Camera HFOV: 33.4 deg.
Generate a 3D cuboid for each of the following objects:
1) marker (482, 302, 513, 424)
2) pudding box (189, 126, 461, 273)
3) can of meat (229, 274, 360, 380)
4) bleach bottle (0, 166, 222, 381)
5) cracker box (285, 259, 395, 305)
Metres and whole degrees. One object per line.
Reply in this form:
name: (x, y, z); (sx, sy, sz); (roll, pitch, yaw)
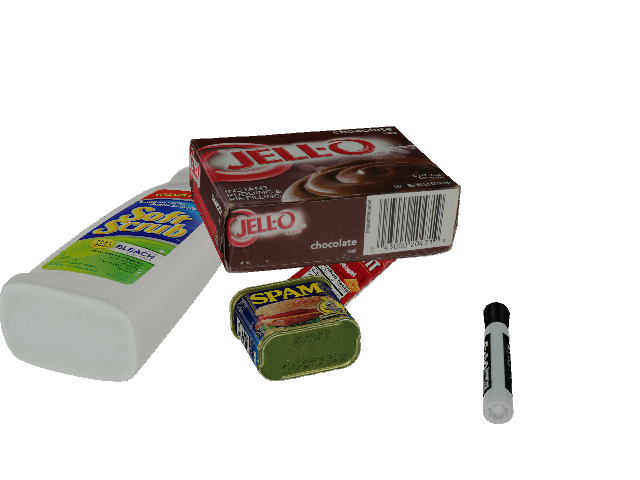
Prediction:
marker: (0.119, 0.078, 0.718); (0.020, 0.020, 0.121); (0, 29, 9)
pudding box: (-0.001, -0.023, 0.516); (0.113, 0.039, 0.090); (-3, 26, -16)
can of meat: (-0.023, 0.080, 0.973); (0.102, 0.057, 0.084); (-10, 28, -17)
bleach bottle: (-0.122, 0.003, 0.779); (0.103, 0.068, 0.250); (11, 31, 14)
cracker box: (0.021, 0.037, 1.259); (0.214, 0.072, 0.164); (-44, -4, 30)
